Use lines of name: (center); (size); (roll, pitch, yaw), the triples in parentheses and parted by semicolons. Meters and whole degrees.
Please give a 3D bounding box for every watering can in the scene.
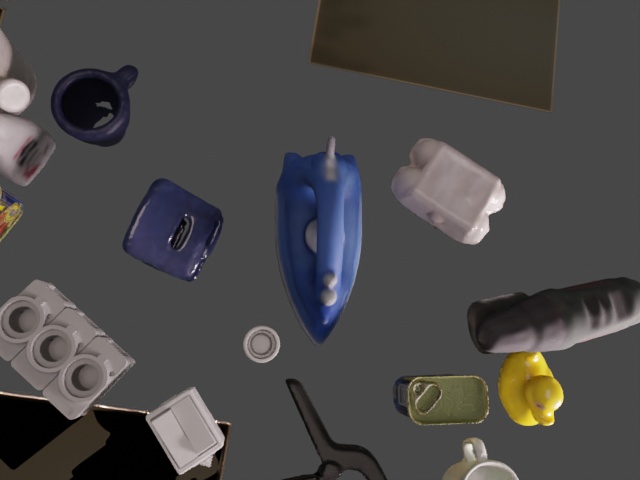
watering can: (-0.411, -0.219, 0.672); (0.173, 0.194, 0.101); (22, 78, -3)

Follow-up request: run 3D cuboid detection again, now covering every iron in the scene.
iron: (0.007, 0.003, 0.718); (0.119, 0.141, 0.258); (0, 80, -8)

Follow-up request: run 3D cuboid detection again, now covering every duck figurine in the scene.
duck figurine: (0.284, 0.193, 0.751); (0.077, 0.086, 0.104); (2, 80, -7)

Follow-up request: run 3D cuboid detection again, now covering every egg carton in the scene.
egg carton: (0.176, -0.067, 0.791); (0.150, 0.069, 0.107); (32, 77, -1)

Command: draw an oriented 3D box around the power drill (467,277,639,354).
power drill: (0.264, 0.099, 0.702); (0.230, 0.208, 0.075); (-12, 81, -10)

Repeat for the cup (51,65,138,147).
cup: (-0.274, -0.168, 0.733); (0.091, 0.095, 0.118); (42, 77, 1)

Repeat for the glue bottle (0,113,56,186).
glue bottle: (-0.367, -0.120, 0.671); (0.037, 0.173, 0.078); (27, 77, -2)

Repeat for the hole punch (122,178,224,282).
hole punch: (-0.180, -0.012, 0.720); (0.101, 0.091, 0.109); (24, 78, -3)
